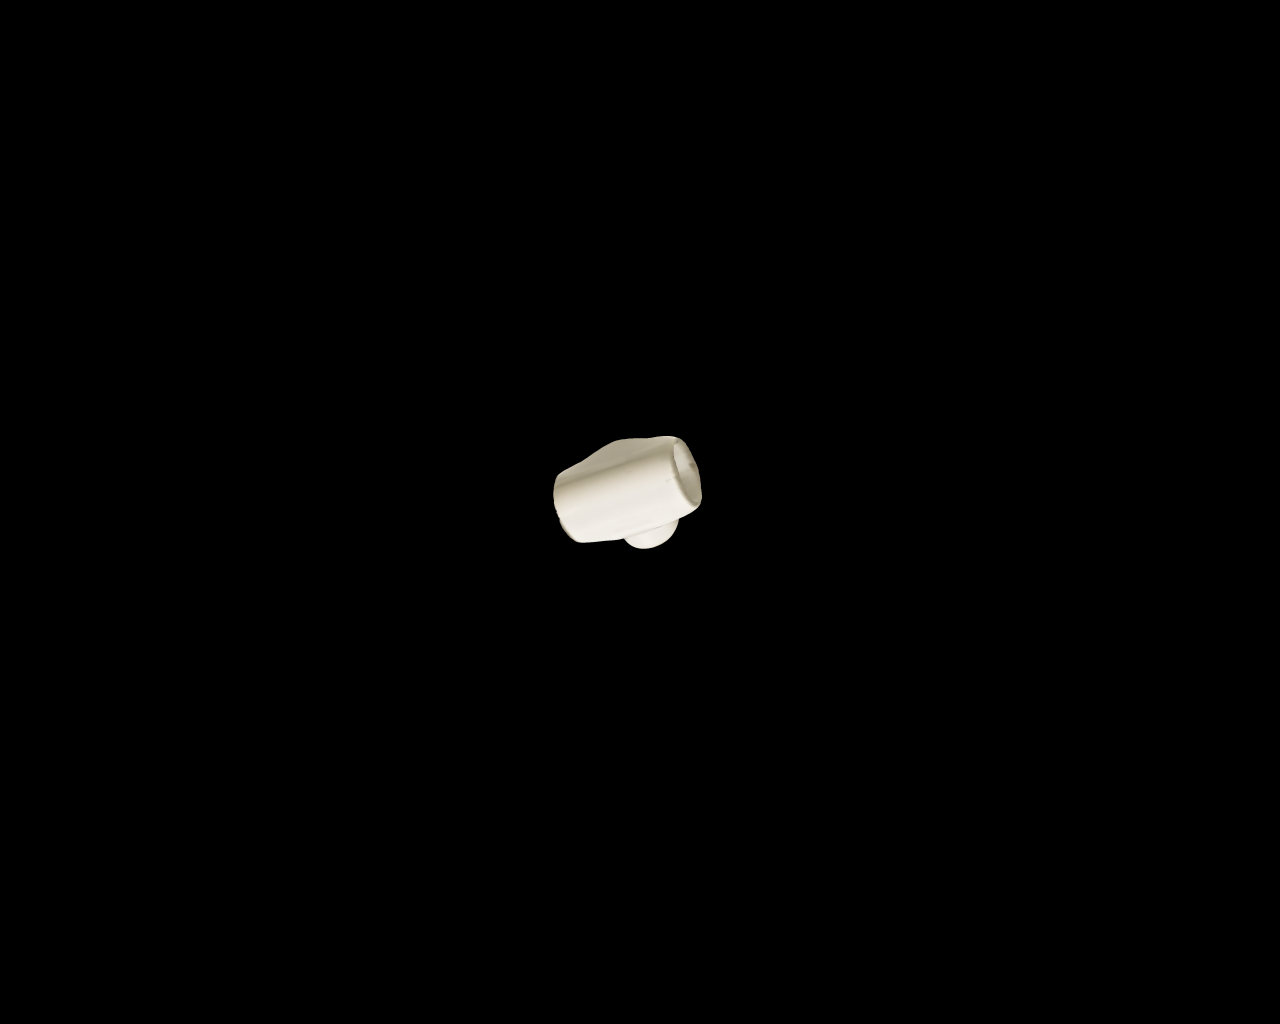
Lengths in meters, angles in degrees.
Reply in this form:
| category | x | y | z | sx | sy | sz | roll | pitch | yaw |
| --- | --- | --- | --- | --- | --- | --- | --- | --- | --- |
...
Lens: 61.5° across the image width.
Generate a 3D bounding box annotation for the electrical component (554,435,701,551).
| category | x | y | z | sx | sy | sz | roll | pitch | yaw |
| --- | --- | --- | --- | --- | --- | --- | --- | --- | --- |
| electrical component | 0.001 | -0.003 | 0.650 | 0.077 | 0.043 | 0.079 | -18 | -44 | 19 |
